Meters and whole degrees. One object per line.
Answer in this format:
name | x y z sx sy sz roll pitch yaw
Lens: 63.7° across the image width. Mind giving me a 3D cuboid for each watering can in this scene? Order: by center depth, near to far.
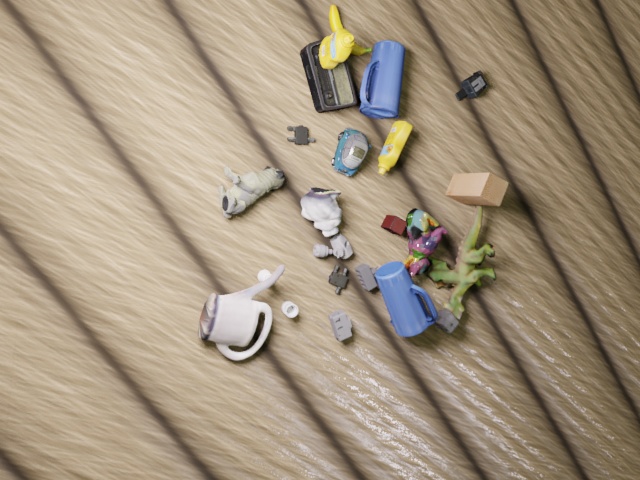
watering can | -0.247 0.215 1.594 0.223 0.105 0.344 14 103 -21

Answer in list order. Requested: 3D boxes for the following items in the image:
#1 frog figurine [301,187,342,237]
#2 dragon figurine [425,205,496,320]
frog figurine | 0.005 -0.085 1.682 0.137 0.124 0.158 3 104 13
dragon figurine | 0.501 0.083 1.881 0.243 0.122 0.409 -9 95 -11
